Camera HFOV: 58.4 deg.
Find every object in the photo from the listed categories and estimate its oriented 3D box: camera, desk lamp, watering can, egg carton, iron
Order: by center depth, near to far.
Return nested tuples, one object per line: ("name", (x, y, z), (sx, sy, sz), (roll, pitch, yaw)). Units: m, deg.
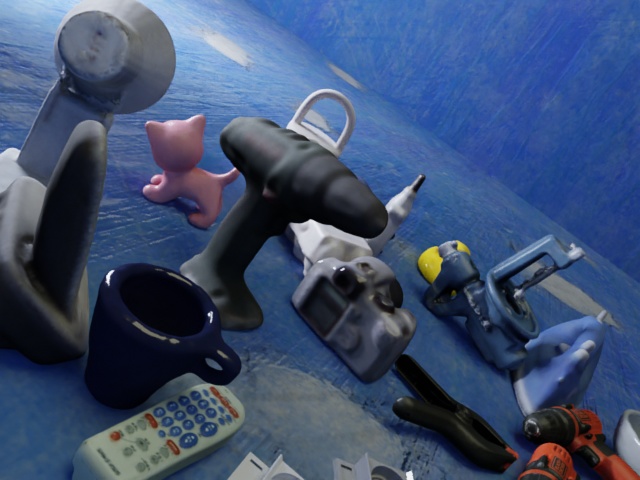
("desk lamp", (-0.229, -0.129, 0.558), (0.118, 0.213, 0.203), (27, 23, -17))
("camera", (0.064, 0.078, 0.697), (0.143, 0.100, 0.137), (45, 24, 24))
("egg carton", (0.007, 0.003, 0.813), (0.108, 0.069, 0.150), (18, 27, -35))
("iron", (0.385, 0.183, 0.879), (0.118, 0.141, 0.259), (42, 23, 18))
("watering can", (-0.014, -0.149, 0.927), (0.101, 0.194, 0.172), (23, 24, -26))

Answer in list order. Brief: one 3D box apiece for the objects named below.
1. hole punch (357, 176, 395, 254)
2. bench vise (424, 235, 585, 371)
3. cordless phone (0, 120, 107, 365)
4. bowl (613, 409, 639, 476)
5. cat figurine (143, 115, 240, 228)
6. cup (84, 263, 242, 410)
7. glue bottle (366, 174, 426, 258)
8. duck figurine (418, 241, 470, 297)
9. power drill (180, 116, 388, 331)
("hole punch", (0.086, -0.047, 0.996), (0.101, 0.091, 0.108), (25, 24, -23))
("bench vise", (0.272, 0.061, 0.867), (0.207, 0.219, 0.122), (39, 22, 11))
("cordless phone", (-0.189, -0.017, 0.422), (0.094, 0.185, 0.147), (18, 27, -36))
("bowl", (0.472, 0.326, 0.800), (0.168, 0.074, 0.167), (29, 23, -13))
("cat figurine", (-0.162, -0.095, 0.710), (0.128, 0.117, 0.067), (29, 22, -13))
("cup", (-0.122, 0.086, 0.426), (0.117, 0.095, 0.092), (35, 22, 2))
("glue bottle", (0.110, -0.031, 0.887), (0.037, 0.173, 0.078), (34, 22, 0))
("duck figurine", (0.231, 0.039, 1.032), (0.078, 0.086, 0.104), (20, 26, -32))
("power drill", (-0.052, -0.014, 0.578), (0.076, 0.208, 0.229), (8, 33, -47))
